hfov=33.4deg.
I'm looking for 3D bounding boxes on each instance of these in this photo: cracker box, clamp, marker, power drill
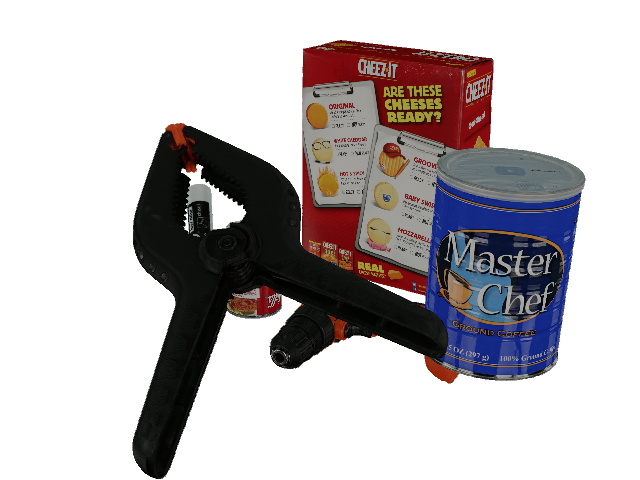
[{"bbox_3d":[0.068,-0.067,0.981,0.164,0.214,0.072,13,24,30],"label":"cracker box"},{"bbox_3d":[-0.035,0.012,0.574,0.164,0.210,0.036,-16,-37,-4],"label":"clamp"},{"bbox_3d":[-0.085,0.014,0.771,0.020,0.121,0.020,-5,-31,-3],"label":"marker"},{"bbox_3d":[0.060,0.094,1.110,0.188,0.057,0.184,11,28,25],"label":"power drill"}]

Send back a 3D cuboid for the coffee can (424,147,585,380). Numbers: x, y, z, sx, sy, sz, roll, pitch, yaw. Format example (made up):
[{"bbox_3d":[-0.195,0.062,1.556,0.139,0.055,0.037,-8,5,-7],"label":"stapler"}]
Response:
[{"bbox_3d":[0.128,0.015,0.767,0.103,0.140,0.103,3,21,-1],"label":"coffee can"}]

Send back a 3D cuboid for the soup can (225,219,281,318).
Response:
[{"bbox_3d":[-0.080,0.033,1.271,0.068,0.102,0.068,1,22,0],"label":"soup can"}]
